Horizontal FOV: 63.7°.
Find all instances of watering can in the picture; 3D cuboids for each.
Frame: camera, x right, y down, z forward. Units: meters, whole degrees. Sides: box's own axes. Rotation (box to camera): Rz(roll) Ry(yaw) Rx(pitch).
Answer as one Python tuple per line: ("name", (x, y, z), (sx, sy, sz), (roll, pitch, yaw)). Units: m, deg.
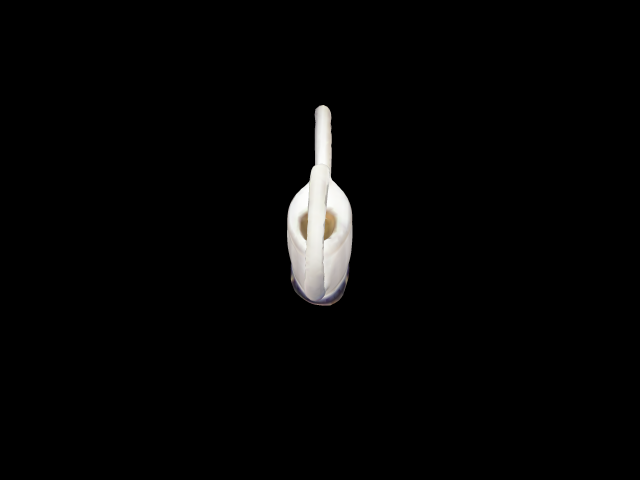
("watering can", (0.003, -0.043, 0.850), (0.104, 0.356, 0.219), (2, -39, 2))
